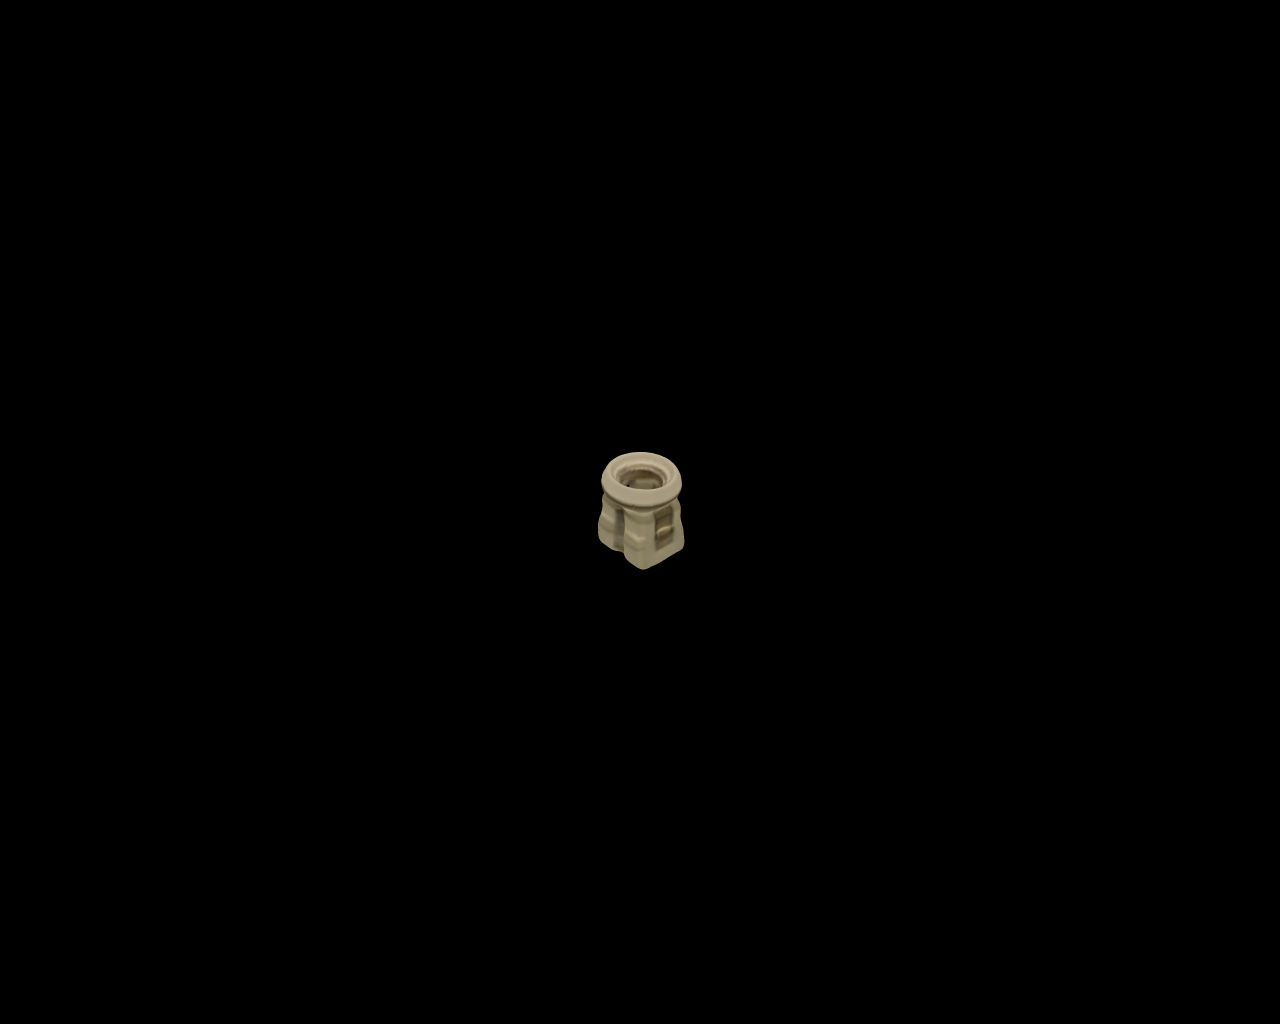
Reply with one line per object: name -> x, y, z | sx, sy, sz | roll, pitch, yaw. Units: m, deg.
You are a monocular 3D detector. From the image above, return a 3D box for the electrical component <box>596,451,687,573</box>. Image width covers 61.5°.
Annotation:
electrical component -> 0.001, -0.003, 0.650 | 0.048, 0.055, 0.066 | -27, 44, -33
